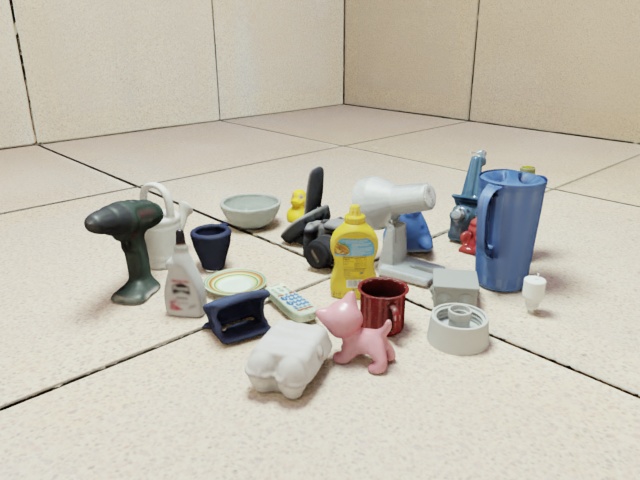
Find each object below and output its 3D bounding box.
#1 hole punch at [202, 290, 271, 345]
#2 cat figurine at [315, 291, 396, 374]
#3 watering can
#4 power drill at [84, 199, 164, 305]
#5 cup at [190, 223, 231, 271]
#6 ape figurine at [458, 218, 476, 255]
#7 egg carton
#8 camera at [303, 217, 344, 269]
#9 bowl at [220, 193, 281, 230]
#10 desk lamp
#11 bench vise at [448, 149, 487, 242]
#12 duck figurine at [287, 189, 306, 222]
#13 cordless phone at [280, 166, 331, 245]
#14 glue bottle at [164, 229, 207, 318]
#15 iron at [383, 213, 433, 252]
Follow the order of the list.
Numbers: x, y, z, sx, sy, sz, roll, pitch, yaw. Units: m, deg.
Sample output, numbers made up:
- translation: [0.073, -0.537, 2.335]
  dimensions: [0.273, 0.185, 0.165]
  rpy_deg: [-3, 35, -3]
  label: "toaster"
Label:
- translation: [-0.152, 0.123, 1.029]
  dimensions: [0.109, 0.091, 0.100]
  rpy_deg: [-13, 24, -30]
  label: "hole punch"
- translation: [0.059, 0.144, 0.935]
  dimensions: [0.127, 0.118, 0.067]
  rpy_deg: [9, 23, 23]
  label: "cat figurine"
- translation: [-0.366, -0.041, 1.316]
  dimensions: [0.100, 0.194, 0.173]
  rpy_deg: [4, 21, 10]
  label: "watering can"
- translation: [-0.381, 0.017, 1.143]
  dimensions: [0.075, 0.208, 0.230]
  rpy_deg: [4, 21, 10]
  label: "power drill"
- translation: [-0.240, 0.016, 1.306]
  dimensions: [0.091, 0.095, 0.118]
  rpy_deg: [6, 22, 17]
  label: "cup"
- translation: [0.376, -0.011, 1.376]
  dimensions: [0.076, 0.092, 0.077]
  rpy_deg: [-2, 21, -4]
  label: "ape figurine"
- translation: [-0.045, 0.183, 0.899]
  dimensions: [0.107, 0.069, 0.150]
  rpy_deg: [7, 22, 17]
  label: "egg carton"
- translation: [0.012, 0.005, 1.324]
  dimensions: [0.142, 0.101, 0.137]
  rpy_deg: [13, 24, 31]
  label: "camera"
- translation: [-0.188, -0.072, 1.565]
  dimensions: [0.167, 0.075, 0.167]
  rpy_deg: [0, 21, 0]
  label: "bowl"
- translation: [0.173, -0.030, 1.256]
  dimensions: [0.202, 0.214, 0.118]
  rpy_deg: [14, 25, 32]
  label: "desk lamp"
- translation: [0.395, -0.111, 1.457]
  dimensions: [0.121, 0.220, 0.208]
  rpy_deg: [5, 22, 14]
  label: "bench vise"
- translation: [-0.056, -0.103, 1.630]
  dimensions: [0.077, 0.086, 0.105]
  rpy_deg: [8, 22, 20]
  label: "duck figurine"
- translation: [-0.034, -0.088, 1.450]
  dimensions: [0.093, 0.185, 0.148]
  rpy_deg: [10, 23, 25]
  label: "cordless phone"
- translation: [-0.257, 0.062, 1.075]
  dimensions: [0.078, 0.173, 0.037]
  rpy_deg: [2, 21, 5]
  label: "glue bottle"
- translation: [0.214, -0.059, 1.434]
  dimensions: [0.118, 0.141, 0.258]
  rpy_deg: [0, 21, 0]
  label: "iron"
